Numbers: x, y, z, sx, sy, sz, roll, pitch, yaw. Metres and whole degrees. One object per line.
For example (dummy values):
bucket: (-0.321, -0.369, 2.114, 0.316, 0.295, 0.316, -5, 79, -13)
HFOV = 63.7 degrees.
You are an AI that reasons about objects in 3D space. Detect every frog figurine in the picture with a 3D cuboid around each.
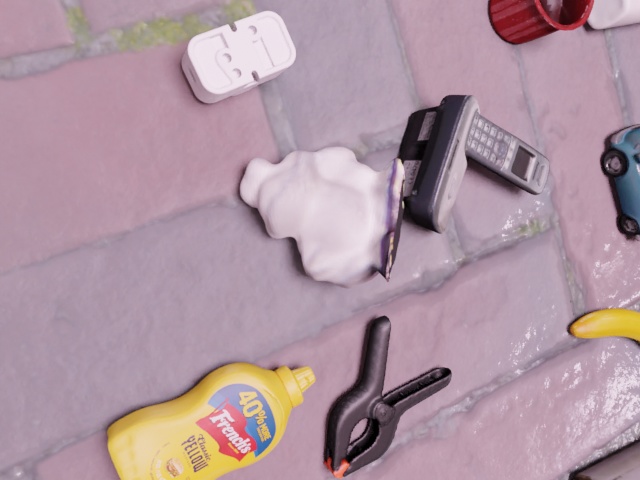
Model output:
frog figurine: (0.002, -0.026, 0.517, 0.159, 0.123, 0.136, 8, 99, 14)
